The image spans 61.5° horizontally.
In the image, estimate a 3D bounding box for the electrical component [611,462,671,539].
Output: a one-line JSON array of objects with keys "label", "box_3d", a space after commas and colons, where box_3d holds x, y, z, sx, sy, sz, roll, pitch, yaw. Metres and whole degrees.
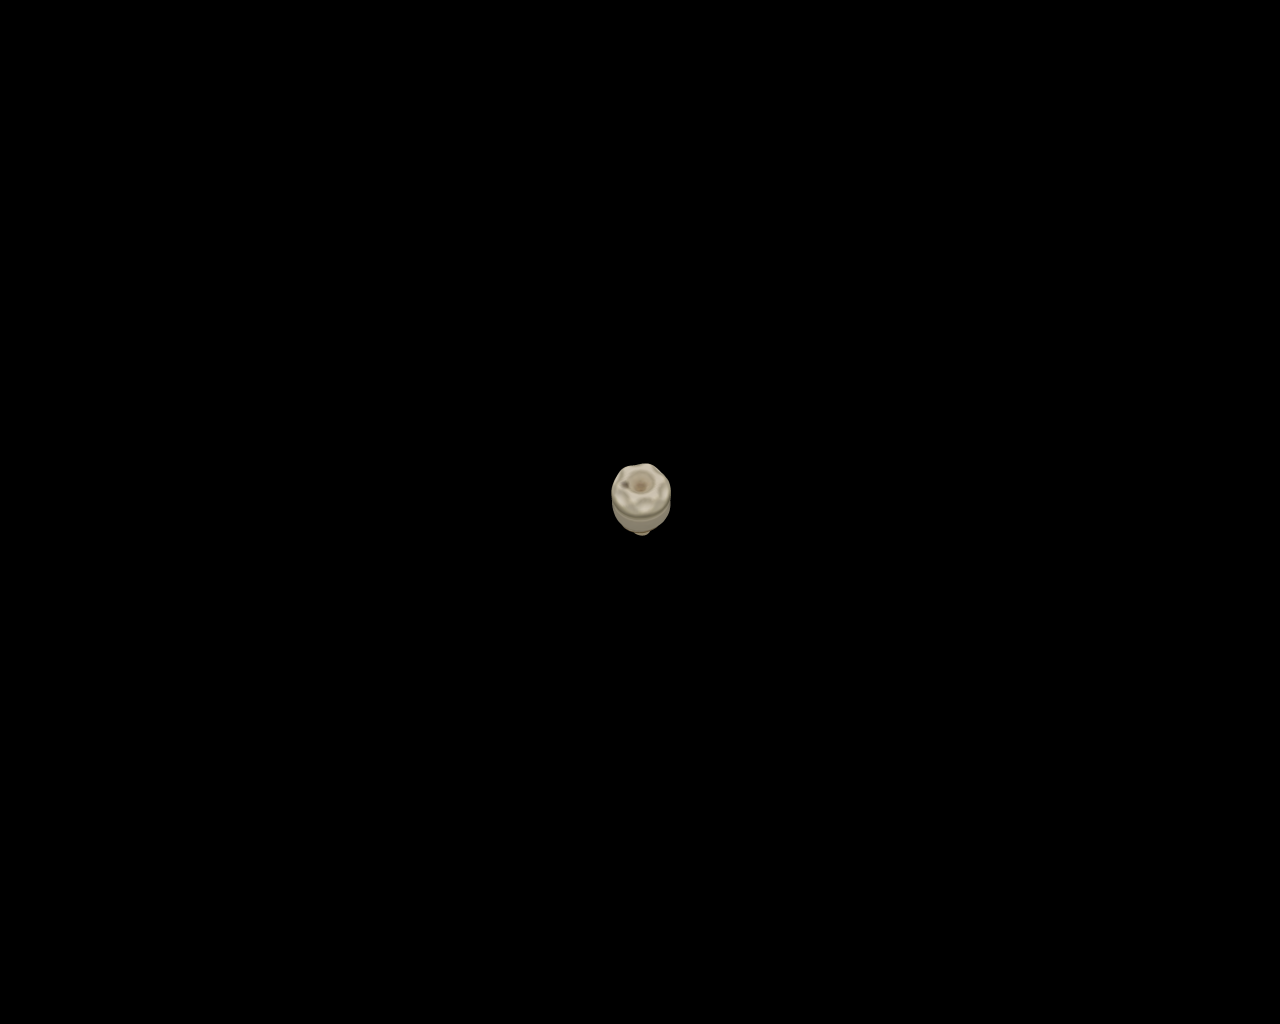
[{"label": "electrical component", "box_3d": [0.001, -0.003, 0.650, 0.035, 0.035, 0.061, 0, -30, 0]}]
